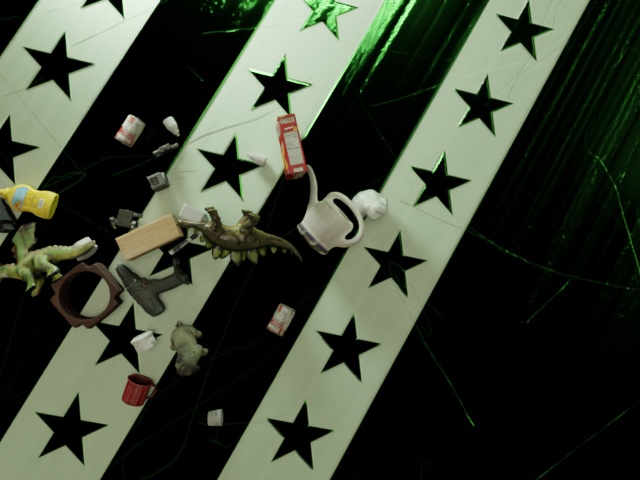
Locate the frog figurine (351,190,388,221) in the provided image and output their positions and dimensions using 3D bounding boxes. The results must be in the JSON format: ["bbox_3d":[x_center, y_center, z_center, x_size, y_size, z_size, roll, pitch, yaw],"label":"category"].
[{"bbox_3d":[0.186,-0.131,1.903,0.137,0.159,0.123,2,86,-6],"label":"frog figurine"}]

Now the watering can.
[{"bbox_3d":[0.006,-0.096,1.906,0.223,0.103,0.351,-44,75,6],"label":"watering can"}]

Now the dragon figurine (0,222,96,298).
[{"bbox_3d":[-0.982,0.045,1.783,0.410,0.121,0.244,-36,79,2],"label":"dragon figurine"}]
